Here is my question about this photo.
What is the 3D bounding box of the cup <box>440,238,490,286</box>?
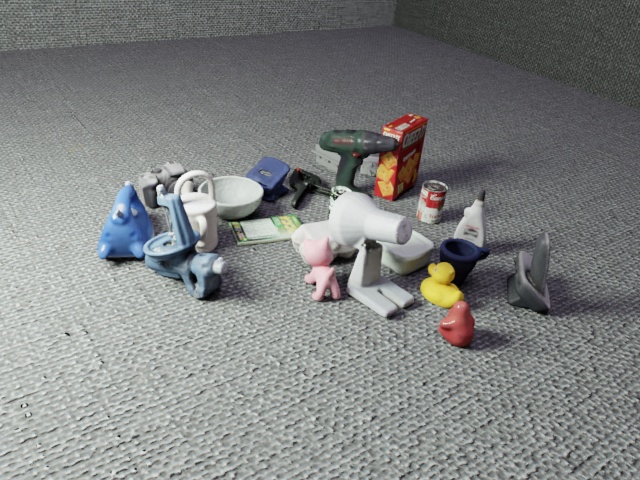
[{"bbox_3d":[0.326,0.056,1.317,0.118,0.095,0.091,-2,33,-12],"label":"cup"}]

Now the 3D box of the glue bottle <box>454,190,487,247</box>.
[{"bbox_3d":[0.382,-0.048,1.417,0.078,0.173,0.037,13,33,11],"label":"glue bottle"}]

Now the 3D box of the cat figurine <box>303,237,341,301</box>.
[{"bbox_3d":[0.005,0.051,1.248,0.067,0.118,0.127,-7,34,-19],"label":"cat figurine"}]

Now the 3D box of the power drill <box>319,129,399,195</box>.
[{"bbox_3d":[0.102,-0.214,1.601,0.229,0.208,0.076,20,35,21],"label":"power drill"}]

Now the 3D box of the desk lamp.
[{"bbox_3d":[0.116,0.020,1.226,0.118,0.214,0.202,-24,43,-38],"label":"desk lamp"}]

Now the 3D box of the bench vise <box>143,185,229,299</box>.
[{"bbox_3d":[-0.274,-0.002,1.190,0.207,0.220,0.121,11,32,9],"label":"bench vise"}]

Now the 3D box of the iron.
[{"bbox_3d":[-0.448,-0.062,1.331,0.119,0.141,0.258,-1,33,-11],"label":"iron"}]

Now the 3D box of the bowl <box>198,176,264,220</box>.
[{"bbox_3d":[-0.230,-0.100,1.491,0.167,0.075,0.167,4,32,-2],"label":"bowl"}]

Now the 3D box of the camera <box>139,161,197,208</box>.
[{"bbox_3d":[-0.387,-0.138,1.500,0.143,0.101,0.136,-15,38,-30],"label":"camera"}]

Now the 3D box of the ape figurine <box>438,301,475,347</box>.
[{"bbox_3d":[0.278,0.161,1.144,0.078,0.092,0.076,0,32,-8],"label":"ape figurine"}]

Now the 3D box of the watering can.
[{"bbox_3d":[-0.293,-0.075,1.327,0.172,0.194,0.101,30,39,33],"label":"watering can"}]

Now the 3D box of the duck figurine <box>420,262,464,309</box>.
[{"bbox_3d":[0.273,0.093,1.257,0.078,0.086,0.104,-19,40,-34],"label":"duck figurine"}]

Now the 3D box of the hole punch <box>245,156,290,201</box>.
[{"bbox_3d":[-0.146,-0.173,1.607,0.108,0.091,0.101,25,37,28],"label":"hole punch"}]

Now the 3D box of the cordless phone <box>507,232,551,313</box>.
[{"bbox_3d":[0.480,0.051,1.264,0.094,0.185,0.147,10,32,6],"label":"cordless phone"}]

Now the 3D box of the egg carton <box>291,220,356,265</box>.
[{"bbox_3d":[0.013,0.005,1.369,0.151,0.069,0.107,-11,36,-25],"label":"egg carton"}]
